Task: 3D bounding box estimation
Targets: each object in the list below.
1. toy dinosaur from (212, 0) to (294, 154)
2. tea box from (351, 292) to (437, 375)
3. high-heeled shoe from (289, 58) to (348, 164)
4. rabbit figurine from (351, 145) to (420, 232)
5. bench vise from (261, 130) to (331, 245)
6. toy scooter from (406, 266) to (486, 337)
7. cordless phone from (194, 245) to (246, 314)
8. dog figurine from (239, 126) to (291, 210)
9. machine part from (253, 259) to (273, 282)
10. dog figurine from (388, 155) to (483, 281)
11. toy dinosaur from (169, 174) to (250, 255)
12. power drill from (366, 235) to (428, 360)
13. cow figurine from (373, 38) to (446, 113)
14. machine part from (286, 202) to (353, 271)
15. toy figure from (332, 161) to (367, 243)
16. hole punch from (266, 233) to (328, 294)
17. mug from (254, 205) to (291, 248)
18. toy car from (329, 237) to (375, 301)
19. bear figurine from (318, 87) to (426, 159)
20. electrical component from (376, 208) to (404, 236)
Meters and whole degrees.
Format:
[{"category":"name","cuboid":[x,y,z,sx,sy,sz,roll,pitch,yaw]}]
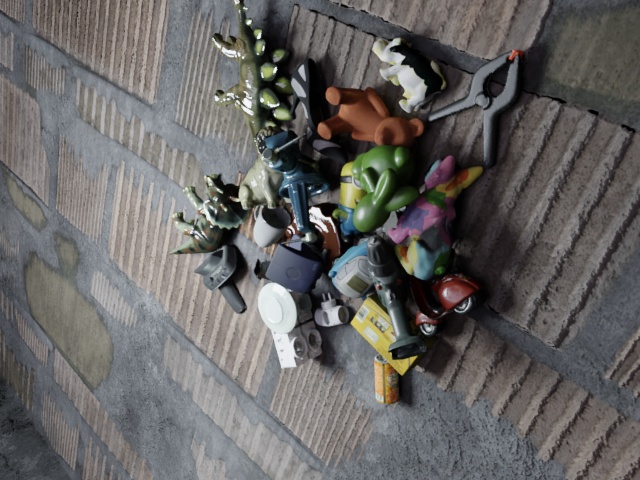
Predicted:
[{"category":"toy dinosaur","cuboid":[-0.158,-0.359,1.322,0.199,0.105,0.470,10,118,34]},{"category":"tea box","cuboid":[0.163,0.204,1.204,0.170,0.068,0.098,45,127,22]},{"category":"high-heeled shoe","cuboid":[0.011,-0.291,1.205,0.249,0.086,0.145,47,126,27]},{"category":"rabbit figurine","cuboid":[0.130,-0.092,1.066,0.159,0.121,0.170,-13,52,62]},{"category":"bench vise","cuboid":[-0.047,-0.115,1.194,0.129,0.223,0.240,-12,77,14]},{"category":"toy scooter","cuboid":[0.246,0.110,1.110,0.184,0.075,0.135,-46,68,42]},{"category":"cordless phone","cuboid":[-0.262,0.120,1.554,0.146,0.089,0.184,-39,86,39]},{"category":"dog figurine","cuboid":[-0.143,-0.178,1.313,0.173,0.121,0.190,-2,103,27]},{"category":"machine part","cuboid":[-0.124,0.087,1.429,0.139,0.039,0.084,10,77,45]},{"category":"dog figurine","cuboid":[0.232,-0.052,1.037,0.219,0.108,0.192,-61,26,31]},{"category":"toy dinosaur","cuboid":[-0.318,-0.041,1.532,0.192,0.131,0.404,48,133,22]},{"category":"power drill","cuboid":[0.144,0.123,1.062,0.086,0.231,0.207,-22,59,4]},{"category":"cow figurine","cuboid":[0.174,-0.344,1.064,0.098,0.068,0.167,-35,81,34]},{"category":"machine part","cuboid":[-0.003,-0.004,1.305,0.180,0.056,0.179,11,108,37]},{"category":"toy figure","cuboid":[0.077,-0.088,1.202,0.089,0.082,0.180,24,117,32]},{"category":"hole punch","cuboid":[-0.057,0.062,1.277,0.116,0.092,0.142,38,122,20]},{"category":"mug","cuboid":[-0.139,-0.037,1.399,0.110,0.081,0.107,48,135,17]},{"category":"toy car","cuboid":[0.090,0.077,1.197,0.109,0.103,0.161,37,124,-10]},{"category":"bear figurine","cuboid":[0.109,-0.231,1.111,0.196,0.132,0.120,46,137,30]},{"category":"electrical component","cuboid":[0.159,-0.044,1.179,0.094,0.021,0.063,-16,90,42]}]
